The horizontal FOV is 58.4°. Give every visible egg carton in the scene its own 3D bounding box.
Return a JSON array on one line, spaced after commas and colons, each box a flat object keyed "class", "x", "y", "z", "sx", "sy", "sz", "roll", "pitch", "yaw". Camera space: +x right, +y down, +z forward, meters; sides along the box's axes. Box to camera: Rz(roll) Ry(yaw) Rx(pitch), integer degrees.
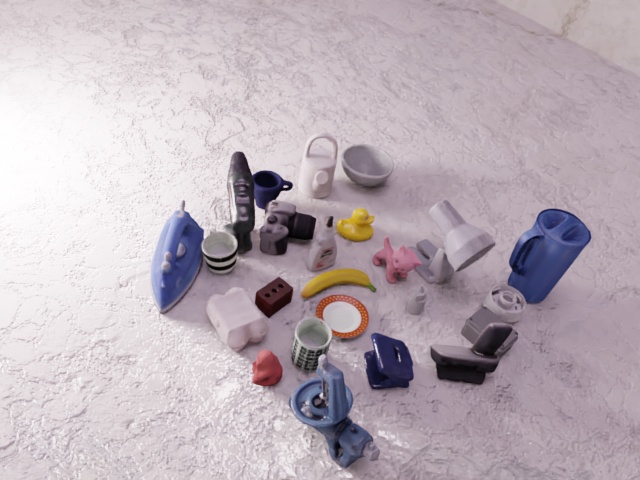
[{"class": "egg carton", "x": -0.189, "y": 0.176, "z": 1.288, "sx": 0.107, "sy": 0.069, "sz": 0.150, "roll": -20, "pitch": 53, "yaw": -29}]

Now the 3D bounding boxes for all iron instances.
[{"class": "iron", "x": -0.343, "y": 0.031, "z": 1.348, "sx": 0.118, "sy": 0.141, "sz": 0.258, "roll": 7, "pitch": 45, "yaw": -5}]

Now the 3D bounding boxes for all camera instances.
[{"class": "camera", "x": -0.081, "y": -0.038, "z": 1.503, "sx": 0.137, "sy": 0.101, "sz": 0.143, "roll": 11, "pitch": 44, "yaw": -1}]

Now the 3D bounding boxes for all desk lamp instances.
[{"class": "desk lamp", "x": 0.324, "y": 0.015, "z": 1.457, "sx": 0.118, "sy": 0.213, "sz": 0.202, "roll": -23, "pitch": 54, "yaw": -30}]

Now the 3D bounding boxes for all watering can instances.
[{"class": "watering can", "x": 0.001, "y": -0.217, "z": 1.633, "sx": 0.101, "sy": 0.194, "sz": 0.172, "roll": -13, "pitch": 49, "yaw": -23}]

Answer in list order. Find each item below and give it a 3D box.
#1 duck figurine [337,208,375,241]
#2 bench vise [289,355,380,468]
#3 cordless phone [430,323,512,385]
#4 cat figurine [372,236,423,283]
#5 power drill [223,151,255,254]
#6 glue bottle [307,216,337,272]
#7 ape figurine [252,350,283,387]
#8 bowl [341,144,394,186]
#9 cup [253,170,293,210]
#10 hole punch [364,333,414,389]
[{"class": "duck figurine", "x": 0.101, "y": -0.050, "z": 1.565, "sx": 0.104, "sy": 0.086, "sz": 0.077, "roll": 6, "pitch": 45, "yaw": -6}, {"class": "bench vise", "x": 0.039, "y": 0.316, "z": 1.090, "sx": 0.207, "sy": 0.220, "sz": 0.122, "roll": 25, "pitch": 46, "yaw": 13}, {"class": "cordless phone", "x": 0.333, "y": 0.230, "z": 1.264, "sx": 0.147, "sy": 0.185, "sz": 0.094, "roll": 5, "pitch": 45, "yaw": -7}, {"class": "cat figurine", "x": 0.200, "y": 0.045, "z": 1.469, "sx": 0.067, "sy": 0.118, "sz": 0.127, "roll": -19, "pitch": 52, "yaw": -28}, {"class": "power drill", "x": -0.204, "y": -0.079, "z": 1.441, "sx": 0.076, "sy": 0.208, "sz": 0.229, "roll": -2, "pitch": 46, "yaw": -13}, {"class": "glue bottle", "x": 0.013, "y": 0.005, "z": 1.429, "sx": 0.078, "sy": 0.173, "sz": 0.037, "roll": -22, "pitch": 53, "yaw": -30}, {"class": "ape figurine", "x": -0.113, "y": 0.262, "z": 1.202, "sx": 0.076, "sy": 0.092, "sz": 0.078, "roll": 27, "pitch": 46, "yaw": 15}, {"class": "bowl", "x": 0.139, "y": -0.217, "z": 1.749, "sx": 0.167, "sy": 0.075, "sz": 0.167, "roll": 6, "pitch": 45, "yaw": -6}, {"class": "cup", "x": -0.137, "y": -0.132, "z": 1.589, "sx": 0.118, "sy": 0.095, "sz": 0.091, "roll": 2, "pitch": 45, "yaw": -10}, {"class": "hole punch", "x": 0.156, "y": 0.263, "z": 1.260, "sx": 0.101, "sy": 0.091, "sz": 0.108, "roll": 0, "pitch": 46, "yaw": -12}]
